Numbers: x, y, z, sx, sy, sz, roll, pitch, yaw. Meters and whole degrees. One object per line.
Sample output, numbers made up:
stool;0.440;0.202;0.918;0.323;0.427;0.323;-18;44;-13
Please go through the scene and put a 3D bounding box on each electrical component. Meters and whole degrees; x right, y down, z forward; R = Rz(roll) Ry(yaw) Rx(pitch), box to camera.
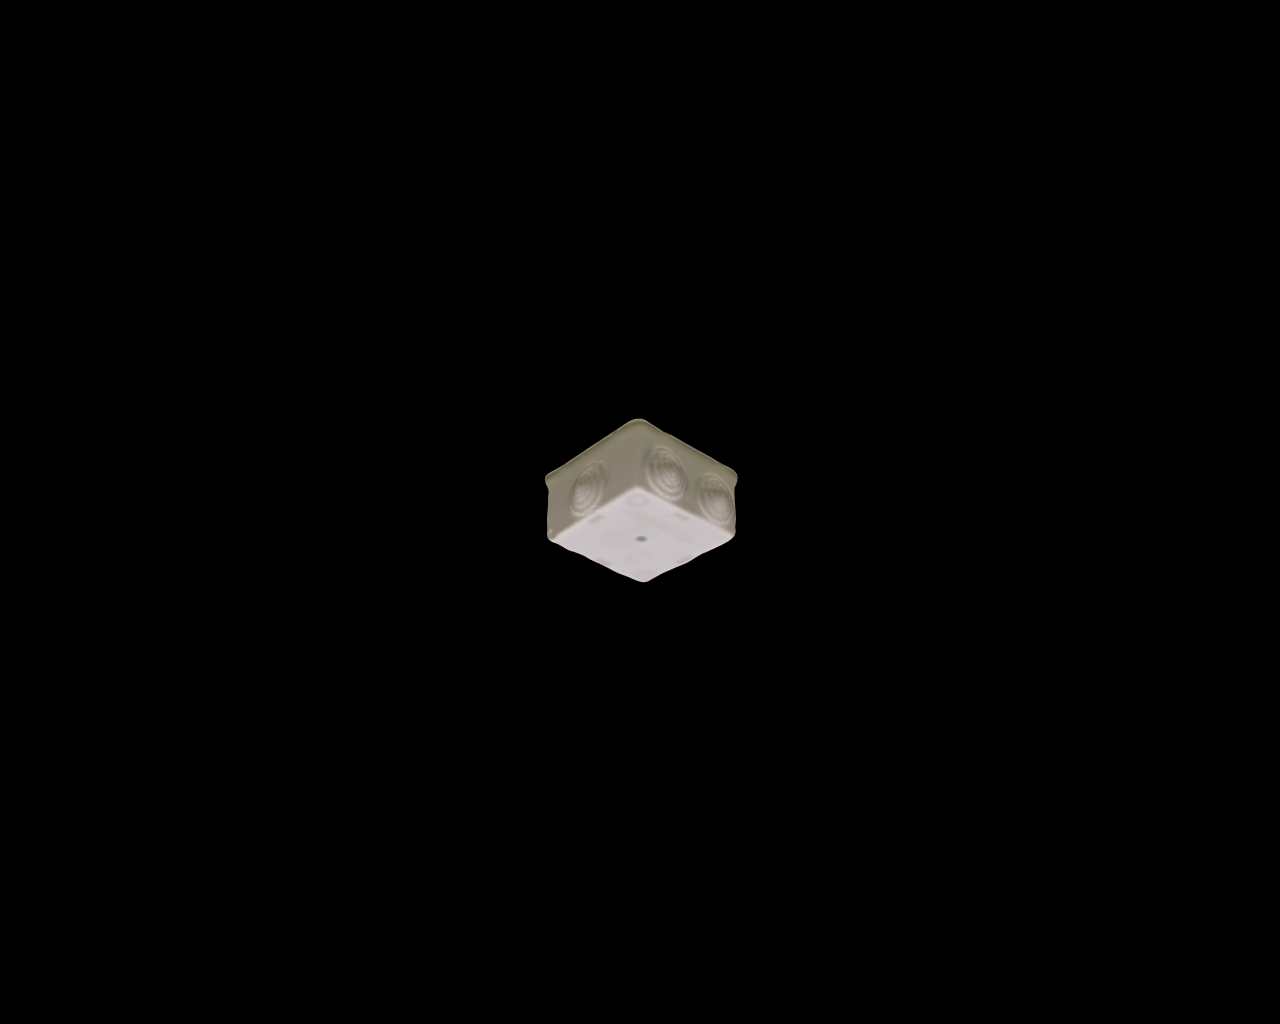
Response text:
electrical component;0.001;-0.003;0.650;0.099;0.048;0.099;27;-41;-36
